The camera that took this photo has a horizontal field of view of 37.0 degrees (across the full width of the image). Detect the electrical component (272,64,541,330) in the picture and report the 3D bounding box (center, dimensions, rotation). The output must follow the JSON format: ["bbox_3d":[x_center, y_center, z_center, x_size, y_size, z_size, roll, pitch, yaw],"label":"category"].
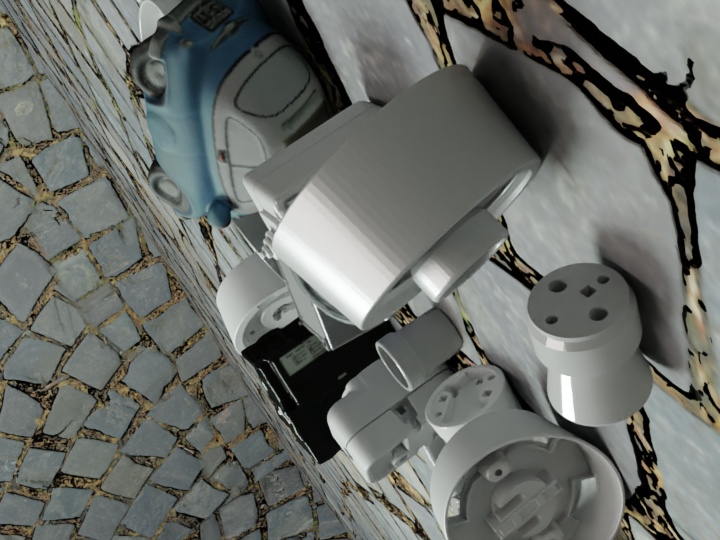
[{"bbox_3d":[0.025,-0.022,0.432,0.060,0.108,0.108,47,167,9],"label":"electrical component"}]

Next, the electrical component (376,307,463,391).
[{"bbox_3d":[0.040,0.051,0.714,0.040,0.046,0.040,52,168,16],"label":"electrical component"}]

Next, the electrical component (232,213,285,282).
[{"bbox_3d":[-0.070,-0.037,0.864,0.099,0.064,0.099,52,168,16],"label":"electrical component"}]

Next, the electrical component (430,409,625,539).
[{"bbox_3d":[0.091,0.129,0.611,0.099,0.099,0.064,59,174,-20],"label":"electrical component"}]

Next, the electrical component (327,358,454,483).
[{"bbox_3d":[0.026,0.101,0.787,0.059,0.095,0.053,50,167,24],"label":"electrical component"}]

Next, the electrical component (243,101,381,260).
[{"bbox_3d":[-0.015,-0.037,0.561,0.061,0.096,0.061,62,167,-28],"label":"electrical component"}]

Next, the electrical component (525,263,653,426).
[{"bbox_3d":[0.094,0.030,0.441,0.045,0.045,0.055,43,163,47],"label":"electrical component"}]

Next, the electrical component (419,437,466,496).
[{"bbox_3d":[0.080,0.147,0.825,0.077,0.044,0.079,57,168,-10],"label":"electrical component"}]

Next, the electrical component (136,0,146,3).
[{"bbox_3d":[-0.127,-0.203,0.673,0.075,0.047,0.083,51,168,20],"label":"electrical component"}]

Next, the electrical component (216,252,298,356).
[{"bbox_3d":[-0.077,0.022,0.963,0.060,0.108,0.108,56,170,30],"label":"electrical component"}]

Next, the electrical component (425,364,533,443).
[{"bbox_3d":[0.076,0.095,0.673,0.047,0.055,0.055,56,169,-24],"label":"electrical component"}]

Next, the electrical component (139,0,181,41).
[{"bbox_3d":[-0.114,-0.145,0.739,0.099,0.064,0.099,52,168,15],"label":"electrical component"}]

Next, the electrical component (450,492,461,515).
[{"bbox_3d":[0.118,0.180,0.724,0.108,0.060,0.108,52,168,16],"label":"electrical component"}]

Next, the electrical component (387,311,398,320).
[{"bbox_3d":[0.000,0.000,0.746,0.078,0.040,0.040,56,168,-9],"label":"electrical component"}]

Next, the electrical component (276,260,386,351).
[{"bbox_3d":[-0.023,-0.001,0.803,0.062,0.061,0.096,35,149,59],"label":"electrical component"}]
